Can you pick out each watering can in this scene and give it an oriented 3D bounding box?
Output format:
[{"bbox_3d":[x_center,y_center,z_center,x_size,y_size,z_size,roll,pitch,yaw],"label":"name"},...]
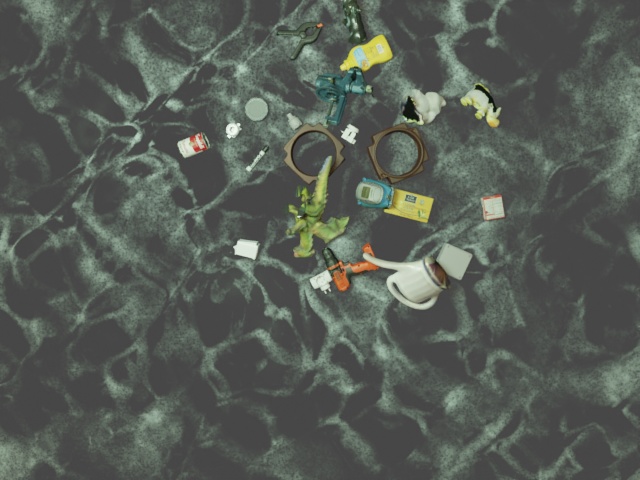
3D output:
[{"bbox_3d":[0.337,0.132,1.917,0.221,0.106,0.344,-32,114,29],"label":"watering can"}]

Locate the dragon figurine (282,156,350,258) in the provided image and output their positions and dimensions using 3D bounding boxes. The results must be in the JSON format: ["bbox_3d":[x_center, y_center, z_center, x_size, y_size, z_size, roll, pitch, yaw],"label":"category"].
[{"bbox_3d":[0.006,-0.097,1.927,0.240,0.124,0.406,26,107,-36],"label":"dragon figurine"}]

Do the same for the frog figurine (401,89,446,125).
[{"bbox_3d":[0.382,-0.501,1.916,0.162,0.121,0.138,-35,86,-32],"label":"frog figurine"}]
